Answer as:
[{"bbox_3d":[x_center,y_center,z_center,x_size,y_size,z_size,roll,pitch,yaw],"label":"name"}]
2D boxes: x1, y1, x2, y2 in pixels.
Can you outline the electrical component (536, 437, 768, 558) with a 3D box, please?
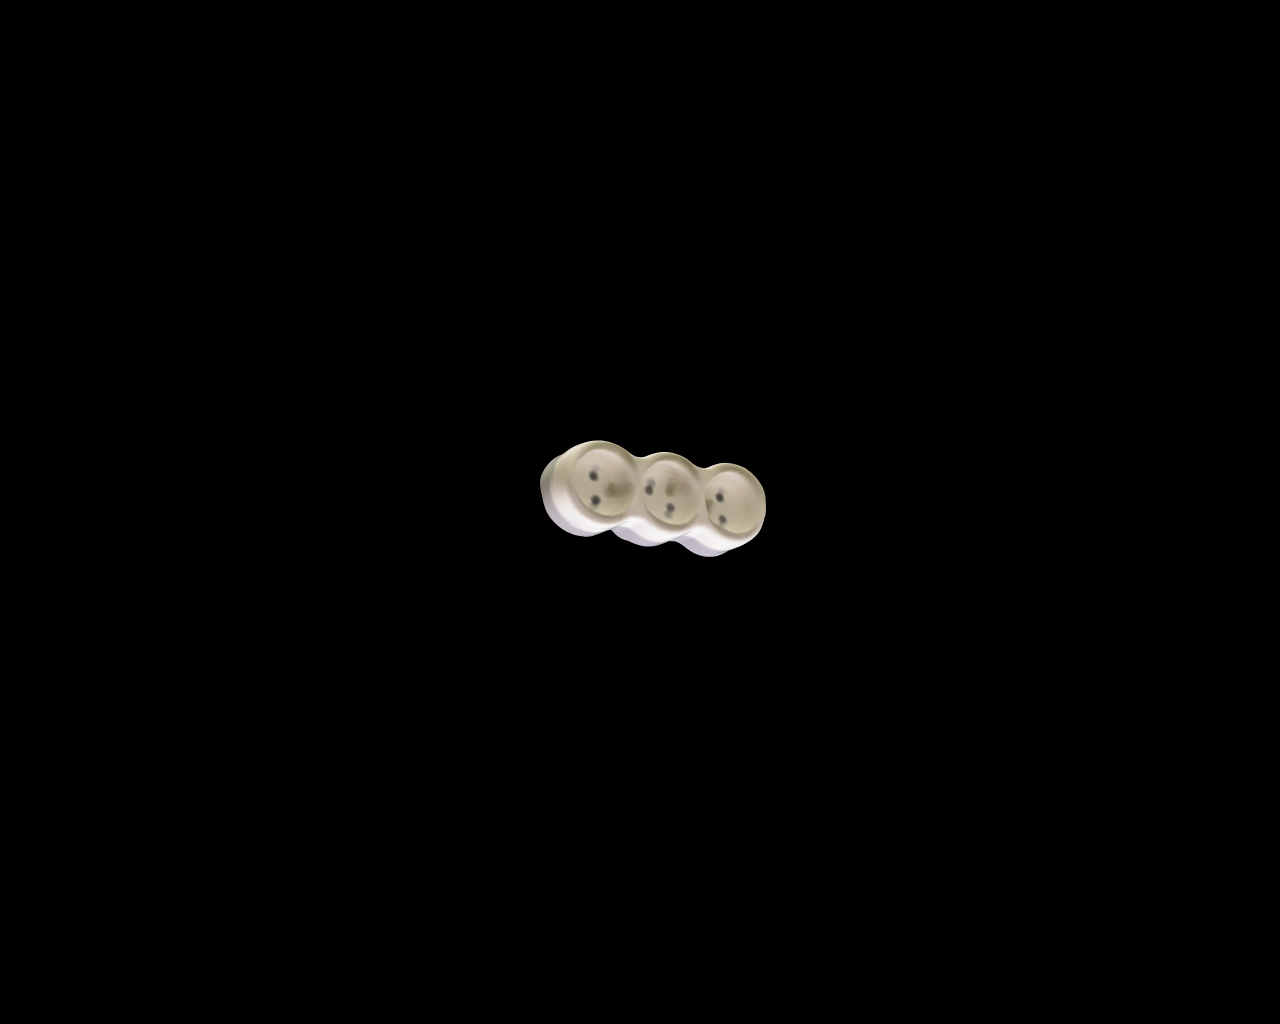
[{"bbox_3d":[0.001,-0.003,0.650,0.138,0.052,0.073,9,-19,-29],"label":"electrical component"}]
